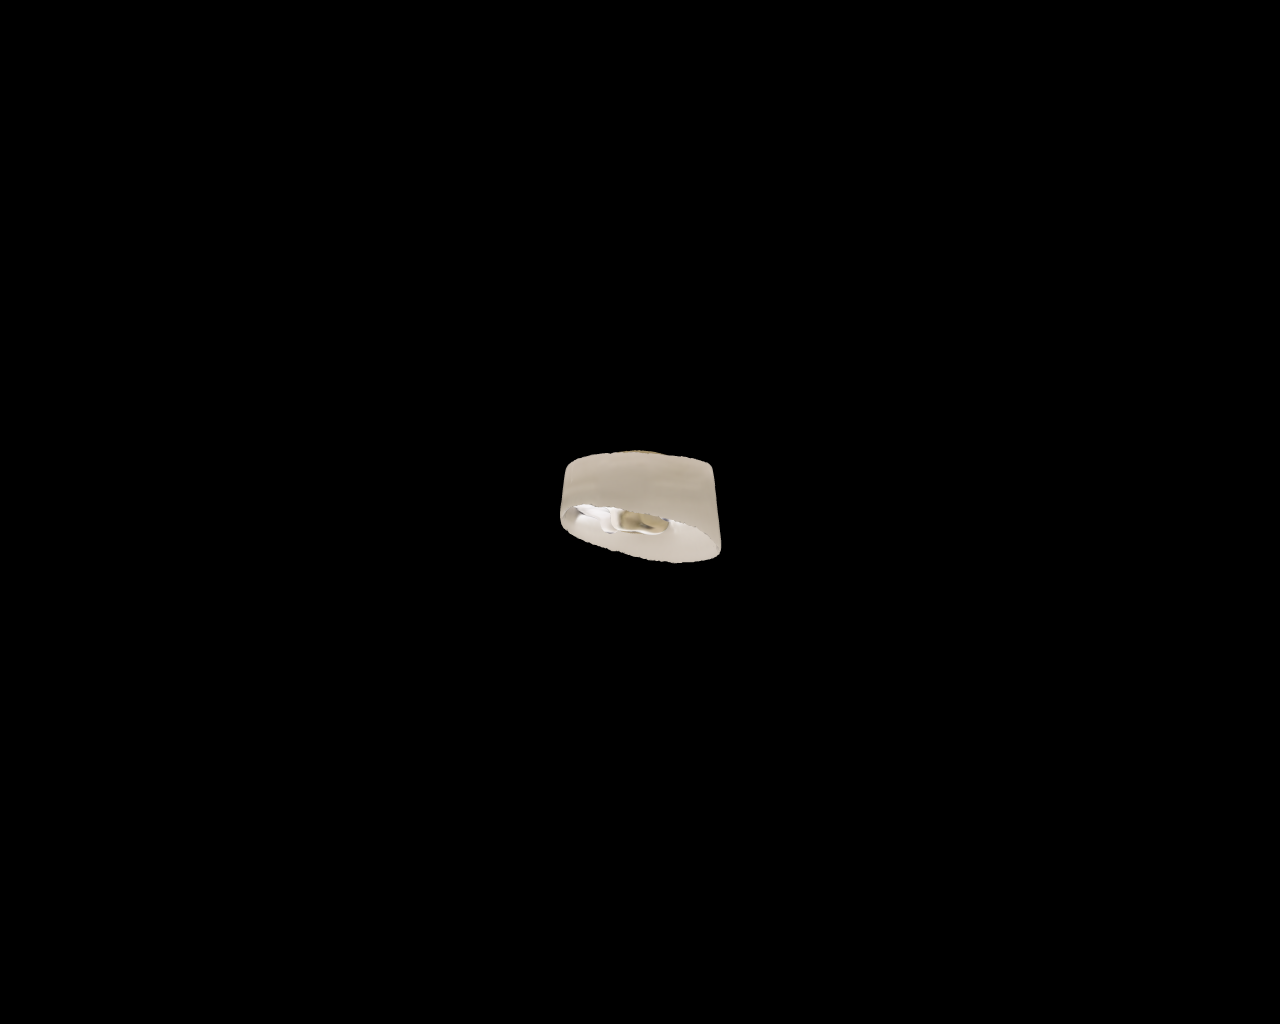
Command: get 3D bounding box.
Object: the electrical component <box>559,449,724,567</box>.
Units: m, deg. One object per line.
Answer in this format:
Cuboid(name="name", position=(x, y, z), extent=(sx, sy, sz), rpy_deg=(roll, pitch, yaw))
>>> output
Cuboid(name="electrical component", position=(0.001, -0.003, 0.650), extent=(0.099, 0.064, 0.099), rpy_deg=(0, -10, 0))
